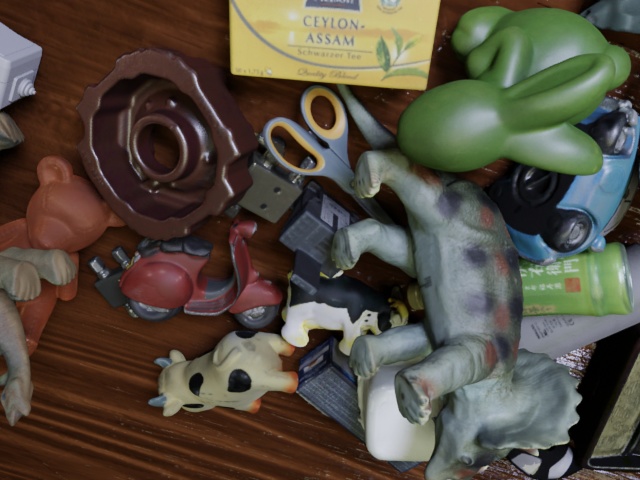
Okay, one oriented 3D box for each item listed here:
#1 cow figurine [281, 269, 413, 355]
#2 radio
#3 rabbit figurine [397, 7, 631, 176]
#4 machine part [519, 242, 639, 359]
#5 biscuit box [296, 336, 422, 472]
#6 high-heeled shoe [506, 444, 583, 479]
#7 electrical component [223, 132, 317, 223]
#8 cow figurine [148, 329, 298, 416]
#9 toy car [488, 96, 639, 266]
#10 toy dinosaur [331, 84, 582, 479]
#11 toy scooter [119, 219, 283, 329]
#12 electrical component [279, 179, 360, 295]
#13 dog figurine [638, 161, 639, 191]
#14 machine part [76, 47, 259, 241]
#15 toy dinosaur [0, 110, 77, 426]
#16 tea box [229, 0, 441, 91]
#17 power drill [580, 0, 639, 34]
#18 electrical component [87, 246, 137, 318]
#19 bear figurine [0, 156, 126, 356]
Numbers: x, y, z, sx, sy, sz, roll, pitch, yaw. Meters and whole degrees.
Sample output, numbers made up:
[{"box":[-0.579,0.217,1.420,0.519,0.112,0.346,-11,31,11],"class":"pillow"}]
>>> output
[{"box":[0.041,0.078,0.619,0.167,0.068,0.098,9,115,-2],"class":"cow figurine"},{"box":[0.397,0.179,0.641,0.131,0.073,0.229,5,122,3],"class":"radio"},{"box":[0.145,-0.097,0.418,0.170,0.159,0.121,-34,128,-23],"class":"rabbit figurine"},{"box":[0.284,0.074,0.586,0.243,0.079,0.079,-31,114,21],"class":"machine part"},{"box":[0.061,0.211,0.679,0.063,0.059,0.202,-39,110,20],"class":"biscuit box"},{"box":[0.253,0.214,0.685,0.249,0.086,0.145,14,104,-14],"class":"high-heeled shoe"},{"box":[-0.061,-0.064,0.554,0.078,0.045,0.102,22,122,-24],"class":"electrical component"},{"box":[-0.127,0.169,0.661,0.127,0.085,0.195,20,142,-28],"class":"cow figurine"},{"box":[0.242,-0.054,0.509,0.103,0.109,0.161,13,110,-30],"class":"toy car"},{"box":[0.121,0.032,0.489,0.192,0.131,0.404,-1,81,-26],"class":"toy dinosaur"},{"box":[-0.128,0.030,0.596,0.184,0.075,0.135,9,124,-7],"class":"toy scooter"},{"box":[-0.001,-0.002,0.542,0.075,0.119,0.048,38,117,-14],"class":"electrical component"},{"box":[0.392,-0.077,0.443,0.219,0.108,0.191,10,91,-19],"class":"dog figurine"},{"box":[-0.146,-0.089,0.513,0.180,0.056,0.179,7,110,18],"class":"machine part"},{"box":[-0.377,-0.046,0.491,0.199,0.105,0.471,-26,85,7],"class":"toy dinosaur"},{"box":[0.012,-0.188,0.458,0.170,0.068,0.098,4,122,3],"class":"tea box"},{"box":[0.291,-0.255,0.387,0.232,0.086,0.207,3,125,5],"class":"power drill"},{"box":[-0.235,0.053,0.651,0.063,0.021,0.093,-20,117,16],"class":"electrical component"},{"box":[-0.300,0.017,0.577,0.120,0.132,0.196,39,122,-23],"class":"bear figurine"}]
